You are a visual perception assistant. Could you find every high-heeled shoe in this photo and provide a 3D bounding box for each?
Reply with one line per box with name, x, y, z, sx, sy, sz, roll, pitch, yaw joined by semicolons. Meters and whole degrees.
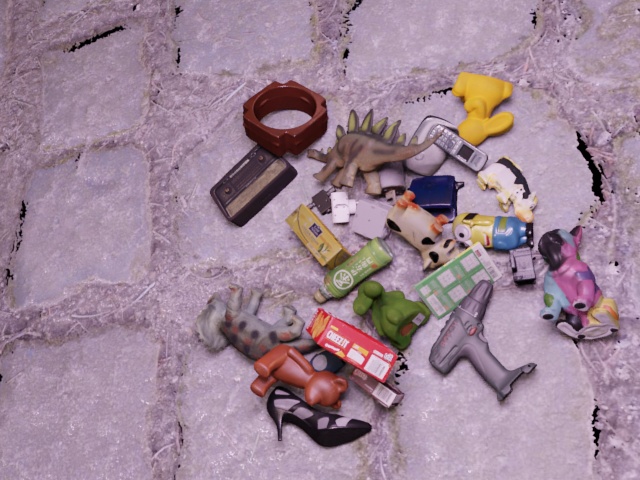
high-heeled shoe;-0.005;0.408;1.284;0.249;0.086;0.145;-4;42;2

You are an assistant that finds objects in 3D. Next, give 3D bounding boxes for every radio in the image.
radio;-0.188;-0.159;1.497;0.229;0.073;0.131;-42;66;4

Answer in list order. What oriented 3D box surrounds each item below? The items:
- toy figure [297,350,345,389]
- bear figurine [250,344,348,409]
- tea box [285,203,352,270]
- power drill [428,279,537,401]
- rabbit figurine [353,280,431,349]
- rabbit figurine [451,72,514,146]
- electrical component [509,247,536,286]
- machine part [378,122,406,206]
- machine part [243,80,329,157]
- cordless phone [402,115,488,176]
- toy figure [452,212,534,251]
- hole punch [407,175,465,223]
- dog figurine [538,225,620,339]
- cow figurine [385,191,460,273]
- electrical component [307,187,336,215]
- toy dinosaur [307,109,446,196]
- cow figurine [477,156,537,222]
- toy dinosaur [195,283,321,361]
toy figure;-0.014;0.311;1.307;0.154;0.057;0.064;-26;31;14
bear figurine;-0.044;0.329;1.226;0.196;0.132;0.120;34;134;18
tea box;-0.003;-0.004;1.369;0.068;0.098;0.170;-44;66;5
power drill;0.365;0.227;1.171;0.207;0.086;0.232;42;94;22
rabbit figurine;0.141;0.157;1.253;0.170;0.159;0.121;39;101;41
rabbit figurine;0.392;-0.305;1.312;0.163;0.122;0.173;21;97;16
electrical component;0.440;0.054;1.170;0.048;0.119;0.075;-10;69;19
machine part;0.173;-0.200;1.368;0.079;0.079;0.243;-10;71;18
machine part;-0.094;-0.332;1.466;0.201;0.087;0.201;34;61;22
cordless phone;0.304;-0.201;1.298;0.184;0.089;0.146;40;122;21
toy figure;0.393;-0.019;1.227;0.180;0.089;0.082;2;109;25
hole punch;0.273;-0.106;1.300;0.142;0.092;0.116;-4;70;24
dog figurine;0.538;0.078;1.135;0.108;0.191;0.219;-37;30;47
cow figurine;0.238;-0.009;1.242;0.195;0.085;0.127;37;134;4
electrical component;0.010;-0.098;1.432;0.094;0.021;0.063;-34;66;9
toy dinosaur;0.111;-0.214;1.306;0.472;0.105;0.198;18;95;51
cow figurine;0.451;-0.115;1.246;0.098;0.068;0.167;-38;66;0
toy dinosaur;-0.156;0.235;1.355;0.405;0.131;0.192;27;98;21
